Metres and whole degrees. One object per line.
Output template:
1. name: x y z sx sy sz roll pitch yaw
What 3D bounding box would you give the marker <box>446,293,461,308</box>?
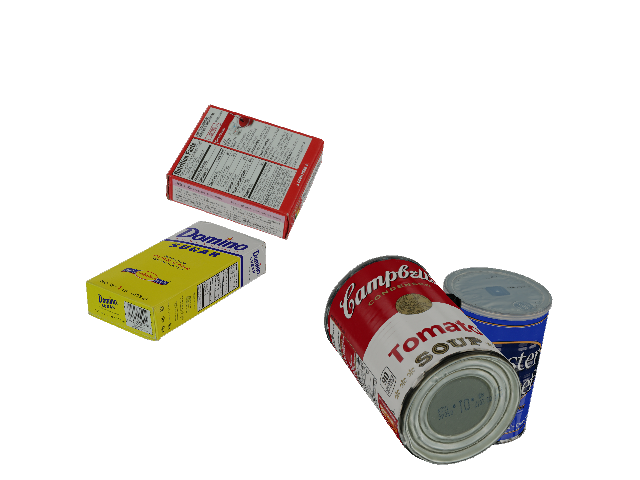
1. marker: 0.096 0.087 0.832 0.020 0.121 0.020 0 42 0

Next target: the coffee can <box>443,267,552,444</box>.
1. coffee can: 0.160 0.110 1.032 0.103 0.140 0.103 5 22 -2

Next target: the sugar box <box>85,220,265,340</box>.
1. sugar box: -0.144 0.036 1.094 0.093 0.048 0.175 18 34 29

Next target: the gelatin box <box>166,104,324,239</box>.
1. gelatin box: -0.051 -0.048 0.727 0.089 0.073 0.030 18 -37 7

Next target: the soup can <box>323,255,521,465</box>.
1. soup can: 0.051 0.061 0.559 0.068 0.068 0.102 0 26 -23
